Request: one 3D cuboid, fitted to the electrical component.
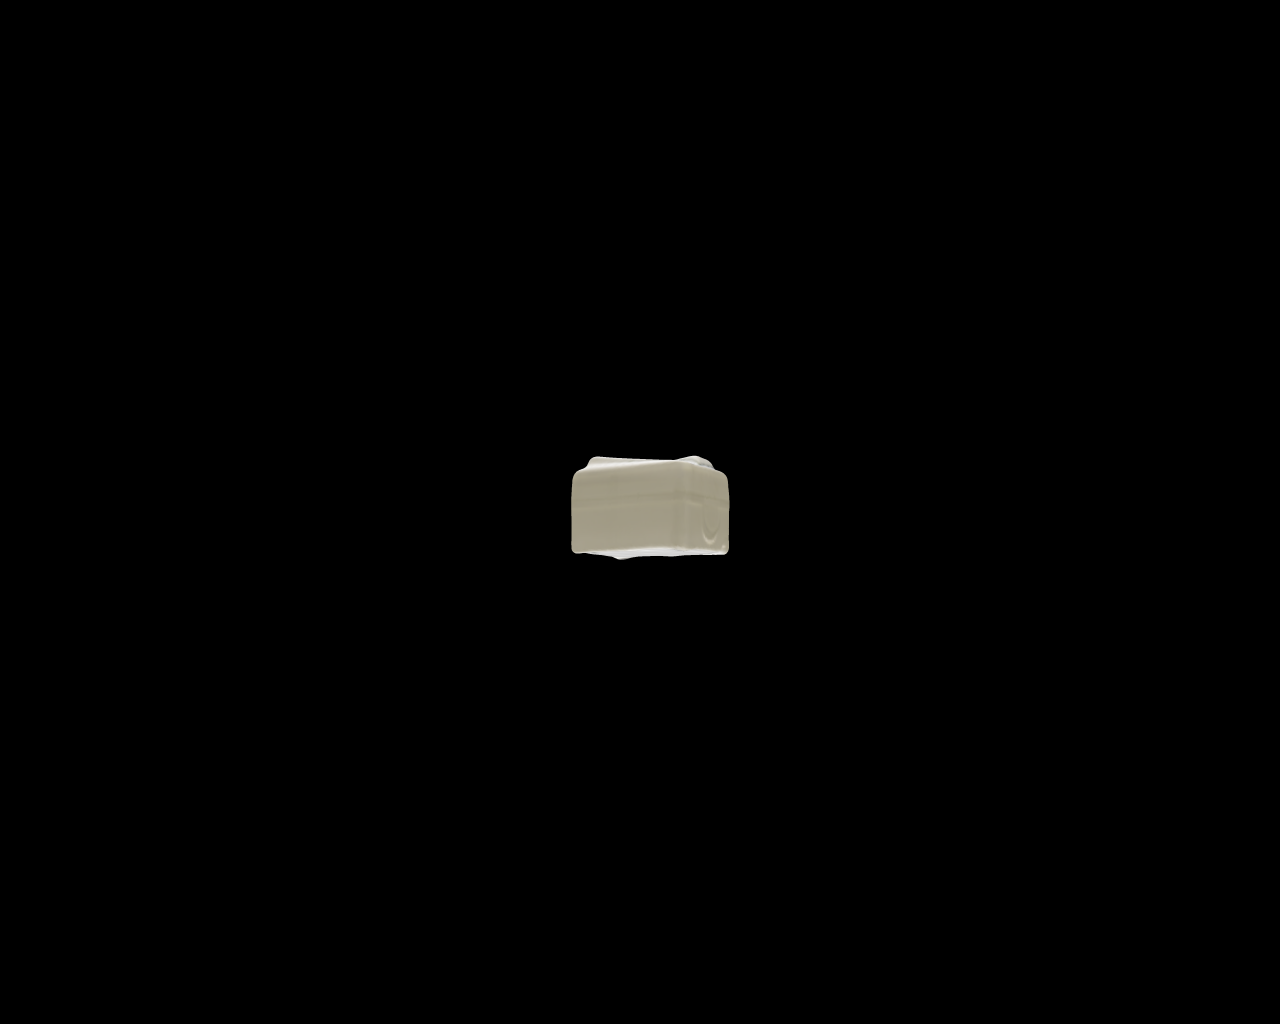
[{"bbox_3d":[0.001,-0.003,0.650,0.096,0.061,0.062,-4,-7,29],"label":"electrical component"}]
